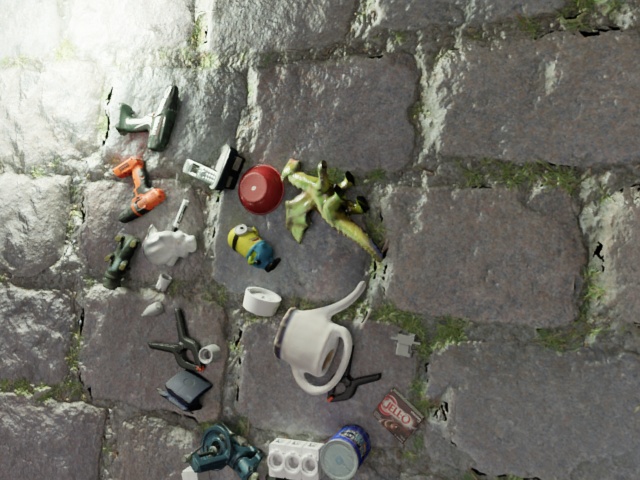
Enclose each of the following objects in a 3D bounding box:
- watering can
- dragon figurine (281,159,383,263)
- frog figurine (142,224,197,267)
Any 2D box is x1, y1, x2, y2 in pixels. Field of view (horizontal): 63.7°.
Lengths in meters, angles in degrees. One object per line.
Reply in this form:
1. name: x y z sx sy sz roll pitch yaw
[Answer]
1. watering can: -0.005 0.254 1.453 0.225 0.103 0.348 18 90 21
2. dragon figurine: 0.005 -0.076 1.501 0.239 0.122 0.415 -33 73 32
3. frog figurine: -0.475 0.028 1.638 0.160 0.125 0.134 16 125 11
